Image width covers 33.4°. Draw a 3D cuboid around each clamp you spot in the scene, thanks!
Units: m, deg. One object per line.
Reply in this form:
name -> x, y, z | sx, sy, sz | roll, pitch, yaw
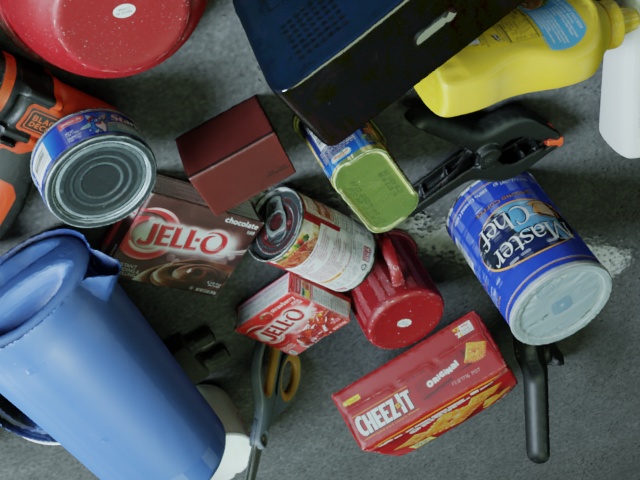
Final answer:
clamp -> 0.140, -0.088, 0.960 | 0.171, 0.039, 0.120 | -21, 144, -14
clamp -> 0.235, 0.129, 1.164 | 0.036, 0.164, 0.210 | -2, 134, 21

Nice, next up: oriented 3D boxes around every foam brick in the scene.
foam brick -> -0.068, -0.067, 0.861 | 0.078, 0.051, 0.053 | -28, 138, 1

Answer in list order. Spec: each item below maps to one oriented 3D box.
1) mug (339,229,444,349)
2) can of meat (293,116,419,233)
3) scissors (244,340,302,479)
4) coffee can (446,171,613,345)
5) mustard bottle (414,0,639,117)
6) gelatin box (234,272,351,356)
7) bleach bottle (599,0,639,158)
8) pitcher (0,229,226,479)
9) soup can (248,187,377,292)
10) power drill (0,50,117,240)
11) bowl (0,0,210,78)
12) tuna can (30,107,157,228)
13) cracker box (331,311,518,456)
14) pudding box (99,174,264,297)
mug -> 0.067, 0.042, 1.016 | 0.093, 0.081, 0.117 | -17, 137, -11
can of meat -> 0.032, -0.065, 0.891 | 0.057, 0.084, 0.102 | -35, 138, 7
scissors -> -0.050, 0.188, 1.056 | 0.016, 0.202, 0.096 | 1, 173, 28
coffee can -> 0.196, 0.014, 1.012 | 0.102, 0.140, 0.103 | -15, 136, -15
mustard bottle -> 0.168, -0.158, 0.857 | 0.191, 0.096, 0.058 | -16, 134, -11
gelatin box -> -0.026, 0.071, 1.005 | 0.073, 0.030, 0.089 | 27, 136, -30
bleach bottle -> 0.299, -0.191, 0.924 | 0.102, 0.068, 0.251 | -20, 135, -10
pitcher -> -0.191, 0.121, 0.888 | 0.145, 0.149, 0.242 | -49, 127, -22
soup can -> -0.006, 0.001, 0.949 | 0.102, 0.068, 0.069 | 24, 117, -42
power drill -> -0.260, -0.054, 0.768 | 0.184, 0.057, 0.188 | 23, 118, -41
bowl -> -0.139, -0.167, 0.723 | 0.162, 0.055, 0.162 | -15, 136, -15
tuna can -> -0.162, -0.051, 0.767 | 0.086, 0.034, 0.086 | -19, 139, -18
cracker box -> 0.118, 0.157, 1.110 | 0.164, 0.072, 0.213 | -32, 163, 5
pudding box -> -0.118, -0.004, 0.906 | 0.113, 0.039, 0.090 | 13, 124, -36
